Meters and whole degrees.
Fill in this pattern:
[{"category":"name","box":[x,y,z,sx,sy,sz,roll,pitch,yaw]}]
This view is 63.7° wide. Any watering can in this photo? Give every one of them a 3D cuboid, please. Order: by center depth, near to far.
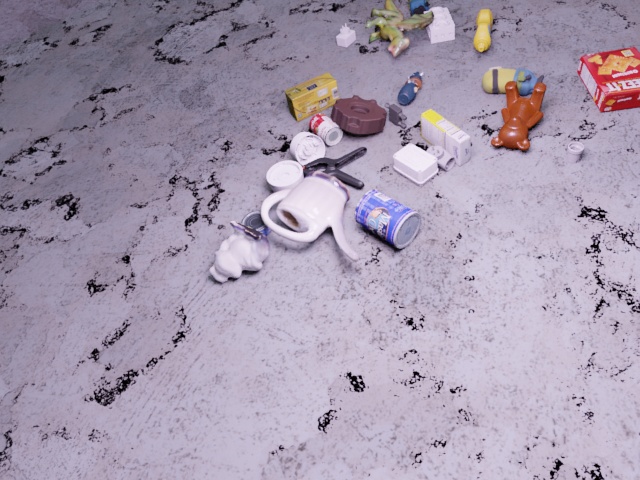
[{"category":"watering can","box":[0.004,-0.069,1.374,0.350,0.101,0.228,23,58,30]}]

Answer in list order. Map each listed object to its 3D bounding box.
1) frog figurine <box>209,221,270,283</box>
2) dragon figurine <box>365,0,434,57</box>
[{"category":"frog figurine","box":[-0.208,0.044,1.349,0.138,0.122,0.159,27,96,22]},{"category":"dragon figurine","box":[0.312,-0.828,1.950,0.243,0.119,0.419,10,55,22]}]
